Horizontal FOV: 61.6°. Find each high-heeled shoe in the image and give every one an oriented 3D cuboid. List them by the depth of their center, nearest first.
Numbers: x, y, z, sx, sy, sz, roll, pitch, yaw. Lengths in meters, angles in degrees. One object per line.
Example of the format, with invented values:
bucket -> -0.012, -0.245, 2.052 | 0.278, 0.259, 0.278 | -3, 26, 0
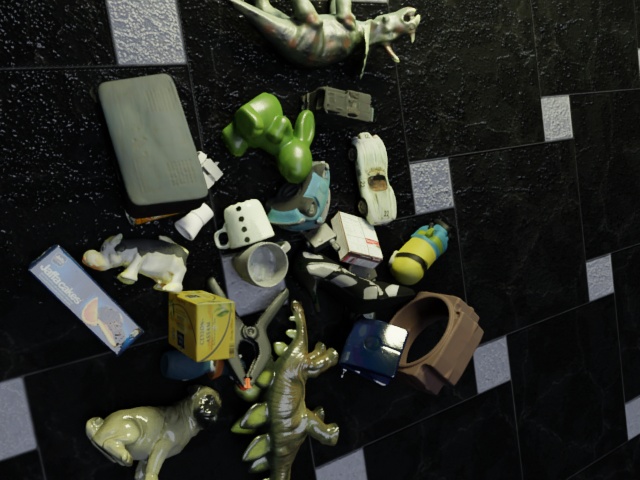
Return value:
high-heeled shoe -> 0.067, 0.074, 1.105 | 0.249, 0.086, 0.145 | -4, 65, -19

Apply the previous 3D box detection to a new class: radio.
radio -> -0.282, -0.154, 0.895 | 0.131, 0.073, 0.229 | -15, 80, -27

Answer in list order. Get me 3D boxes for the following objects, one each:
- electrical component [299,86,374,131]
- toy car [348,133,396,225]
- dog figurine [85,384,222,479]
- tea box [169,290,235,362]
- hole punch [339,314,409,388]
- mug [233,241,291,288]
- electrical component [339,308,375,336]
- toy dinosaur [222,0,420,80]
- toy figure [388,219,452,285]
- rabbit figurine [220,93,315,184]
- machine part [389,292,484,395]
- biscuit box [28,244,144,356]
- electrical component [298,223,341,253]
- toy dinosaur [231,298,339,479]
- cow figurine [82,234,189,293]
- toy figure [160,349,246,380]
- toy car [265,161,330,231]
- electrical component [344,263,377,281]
electrical component -> 0.039, -0.262, 1.085 | 0.134, 0.115, 0.058 | 5, 91, -28
toy car -> 0.114, -0.132, 1.154 | 0.073, 0.056, 0.201 | -10, 89, -29
dog figurine -> -0.282, 0.308, 0.936 | 0.172, 0.121, 0.190 | 52, 53, -23
tea box -> -0.207, 0.143, 0.922 | 0.068, 0.170, 0.098 | 0, 89, -31
hole punch -> 0.108, 0.218, 1.067 | 0.116, 0.092, 0.142 | 25, 63, -1
mug -> -0.113, 0.036, 1.009 | 0.109, 0.107, 0.080 | -46, 113, -25
electrical component -> 0.084, 0.191, 1.157 | 0.075, 0.048, 0.119 | 8, 88, -29
toy dinosaur -> -0.006, -0.406, 1.061 | 0.405, 0.131, 0.192 | -16, 98, -22
toy figure -> 0.230, 0.026, 1.213 | 0.180, 0.089, 0.082 | -38, 104, -21
rabbit figurine -> -0.079, -0.184, 1.021 | 0.170, 0.121, 0.159 | 49, 46, -6
machine part -> 0.229, 0.213, 1.152 | 0.087, 0.201, 0.201 | 44, 71, -23
biscuit box -> -0.384, 0.099, 0.883 | 0.063, 0.059, 0.202 | -46, 111, -21
electrical component -> -0.002, -0.003, 1.089 | 0.063, 0.021, 0.094 | -30, 61, -25
toy dinosaur -> -0.070, 0.349, 1.047 | 0.198, 0.105, 0.471 | 5, 79, -22
cow figurine -> -0.311, 0.028, 0.918 | 0.167, 0.068, 0.098 | 23, 75, -31
toy figure -> -0.211, 0.224, 0.986 | 0.154, 0.064, 0.058 | 7, 50, -34
toy car -> -0.030, -0.076, 1.066 | 0.102, 0.109, 0.161 | 54, 50, -45
electrical component -> 0.089, 0.075, 1.160 | 0.078, 0.045, 0.102 | -20, 101, -26
